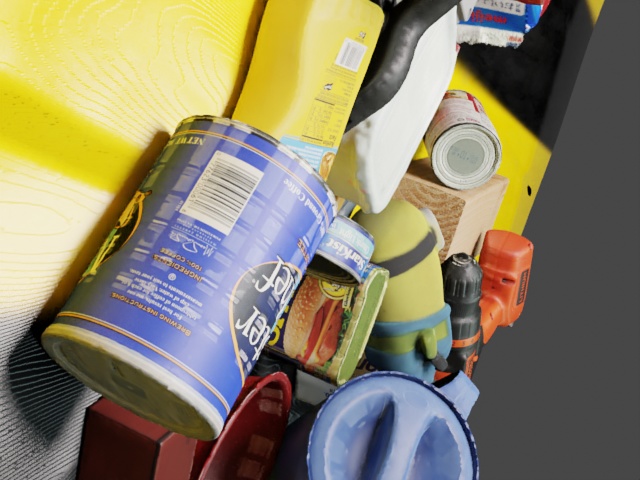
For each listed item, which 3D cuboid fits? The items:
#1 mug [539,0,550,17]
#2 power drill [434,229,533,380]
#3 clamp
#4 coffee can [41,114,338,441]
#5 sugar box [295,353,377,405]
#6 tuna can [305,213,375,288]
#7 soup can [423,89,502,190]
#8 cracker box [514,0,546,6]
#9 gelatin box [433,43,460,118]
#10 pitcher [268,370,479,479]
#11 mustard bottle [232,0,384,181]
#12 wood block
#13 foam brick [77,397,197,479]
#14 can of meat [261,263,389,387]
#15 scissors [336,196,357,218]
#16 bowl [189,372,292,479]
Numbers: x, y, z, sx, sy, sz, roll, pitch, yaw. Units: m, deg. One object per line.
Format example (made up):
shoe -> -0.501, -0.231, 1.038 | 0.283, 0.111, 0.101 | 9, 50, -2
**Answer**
mug -> 0.187, -0.262, 1.032 | 0.117, 0.081, 0.093 | -14, 123, -69
power drill -> 0.152, 0.062, 1.048 | 0.187, 0.057, 0.184 | -42, 146, -49
clamp -> 0.051, -0.144, 0.726 | 0.039, 0.120, 0.171 | 27, 85, -37
coffee can -> -0.066, 0.020, 0.565 | 0.140, 0.103, 0.103 | -62, 161, -23
sugar box -> 0.055, 0.102, 1.043 | 0.176, 0.093, 0.048 | -48, 149, -50
tuna can -> -0.005, 0.001, 0.757 | 0.086, 0.086, 0.033 | 58, 53, -69
soup can -> 0.134, -0.097, 1.026 | 0.102, 0.068, 0.068 | -93, -166, -65
cracker box -> 0.100, -0.229, 0.671 | 0.213, 0.164, 0.072 | -49, 152, -48
gelatin box -> 0.096, -0.155, 0.972 | 0.073, 0.030, 0.089 | -69, 163, 3
pitcher -> 0.027, 0.187, 0.872 | 0.243, 0.149, 0.145 | 137, -43, -65
mustard bottle -> -0.021, -0.066, 0.673 | 0.096, 0.058, 0.192 | 2, 109, -65
wood block -> 0.119, -0.027, 1.091 | 0.205, 0.090, 0.091 | -24, 133, -67
foam brick -> -0.111, 0.133, 0.651 | 0.052, 0.051, 0.078 | -37, 145, -60
can of meat -> -0.003, 0.053, 0.826 | 0.102, 0.084, 0.057 | -70, 162, 6
scissors -> 0.031, -0.055, 0.919 | 0.201, 0.016, 0.096 | -57, 160, -33
bowl -> -0.081, 0.160, 0.763 | 0.162, 0.055, 0.162 | -56, 159, -35
